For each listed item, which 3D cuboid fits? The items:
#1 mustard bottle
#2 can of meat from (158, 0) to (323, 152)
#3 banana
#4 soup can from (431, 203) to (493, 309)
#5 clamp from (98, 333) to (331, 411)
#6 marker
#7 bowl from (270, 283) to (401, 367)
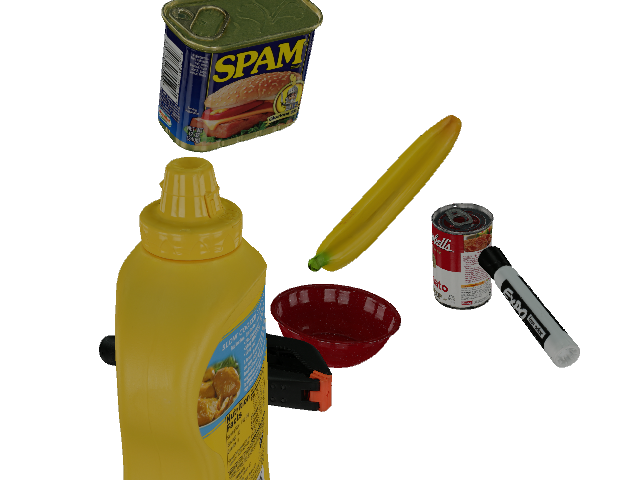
[{"bbox_3d":[-0.053,0.057,0.455,0.058,0.192,0.096,9,26,16],"label":"mustard bottle"},{"bbox_3d":[-0.055,-0.112,0.696,0.101,0.084,0.057,-19,51,-32],"label":"can of meat"},{"bbox_3d":[0.060,-0.036,0.991,0.037,0.197,0.070,43,-10,-4],"label":"banana"},{"bbox_3d":[0.160,0.018,1.200,0.068,0.102,0.068,-4,30,2],"label":"soup can"},{"bbox_3d":[-0.062,0.096,0.913,0.210,0.036,0.164,13,22,37],"label":"clamp"},{"bbox_3d":[0.139,0.041,0.726,0.020,0.020,0.121,0,33,-21],"label":"marker"},{"bbox_3d":[0.017,0.112,1.321,0.162,0.055,0.162,5,23,-2],"label":"bowl"}]
